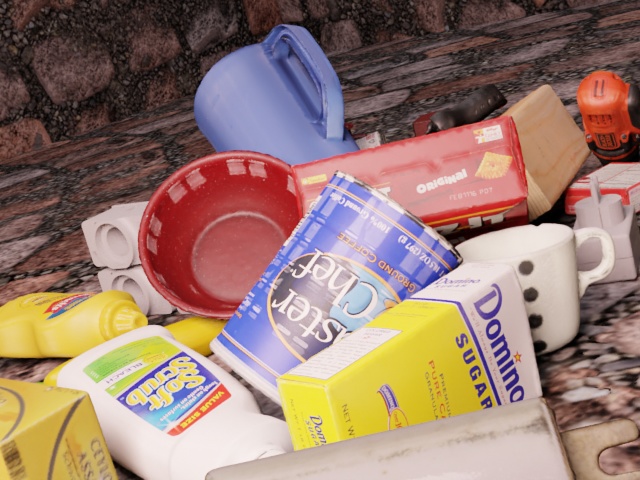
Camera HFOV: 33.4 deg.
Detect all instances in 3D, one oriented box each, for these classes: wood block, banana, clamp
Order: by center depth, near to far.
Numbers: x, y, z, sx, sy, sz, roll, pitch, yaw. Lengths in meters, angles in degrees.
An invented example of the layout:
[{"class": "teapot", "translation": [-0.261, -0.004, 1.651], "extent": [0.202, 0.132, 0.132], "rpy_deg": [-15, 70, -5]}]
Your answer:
[{"class": "banana", "translation": [-0.149, 0.095, 0.902], "extent": [0.197, 0.037, 0.070], "rpy_deg": [-17, 15, -10]}, {"class": "wood block", "translation": [0.191, -0.076, 1.054], "extent": [0.091, 0.090, 0.205], "rpy_deg": [-34, 2, 31]}, {"class": "clamp", "translation": [0.123, -0.106, 1.093], "extent": [0.165, 0.036, 0.209], "rpy_deg": [-42, -4, 42]}]

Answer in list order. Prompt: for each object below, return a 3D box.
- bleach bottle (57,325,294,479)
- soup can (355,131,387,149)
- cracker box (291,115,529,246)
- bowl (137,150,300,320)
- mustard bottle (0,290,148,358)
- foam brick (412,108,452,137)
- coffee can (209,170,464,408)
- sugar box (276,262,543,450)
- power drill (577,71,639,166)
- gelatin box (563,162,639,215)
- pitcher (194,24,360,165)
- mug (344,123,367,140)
[{"class": "bleach bottle", "translation": [-0.082, 0.119, 0.697], "extent": [0.102, 0.068, 0.251], "rpy_deg": [-23, 19, -30]}, {"class": "soup can", "translation": [0.030, -0.072, 1.158], "extent": [0.102, 0.068, 0.068], "rpy_deg": [-18, 13, 9]}, {"class": "cracker box", "translation": [0.081, -0.015, 0.849], "extent": [0.164, 0.072, 0.213], "rpy_deg": [-13, -15, 8]}, {"class": "bowl", "translation": [-0.074, 0.004, 0.930], "extent": [0.162, 0.162, 0.055], "rpy_deg": [-15, -27, -1]}, {"class": "mustard bottle", "translation": [-0.223, 0.078, 0.983], "extent": [0.192, 0.058, 0.096], "rpy_deg": [-5, 11, 44]}, {"class": "foam brick", "translation": [0.154, -0.122, 1.351], "extent": [0.051, 0.078, 0.052], "rpy_deg": [-6, 16, 25]}, {"class": "coffee can", "translation": [0.011, 0.041, 0.687], "extent": [0.140, 0.102, 0.103], "rpy_deg": [-54, 21, -3]}, {"class": "sugar box", "translation": [0.059, 0.086, 0.614], "extent": [0.175, 0.093, 0.048], "rpy_deg": [-27, 19, -39]}, {"class": "power drill", "translation": [0.352, -0.107, 1.037], "extent": [0.188, 0.057, 0.184], "rpy_deg": [1, -17, 24]}, {"class": "gelatin box", "translation": [0.289, -0.048, 1.027], "extent": [0.089, 0.030, 0.073], "rpy_deg": [-26, 19, -36]}, {"class": "pitcher", "translation": [-0.021, -0.087, 1.049], "extent": [0.145, 0.149, 0.243], "rpy_deg": [-33, 50, 0]}, {"class": "mug", "translation": [0.020, -0.106, 1.414], "extent": [0.117, 0.081, 0.093], "rpy_deg": [-11, 14, 15]}]
